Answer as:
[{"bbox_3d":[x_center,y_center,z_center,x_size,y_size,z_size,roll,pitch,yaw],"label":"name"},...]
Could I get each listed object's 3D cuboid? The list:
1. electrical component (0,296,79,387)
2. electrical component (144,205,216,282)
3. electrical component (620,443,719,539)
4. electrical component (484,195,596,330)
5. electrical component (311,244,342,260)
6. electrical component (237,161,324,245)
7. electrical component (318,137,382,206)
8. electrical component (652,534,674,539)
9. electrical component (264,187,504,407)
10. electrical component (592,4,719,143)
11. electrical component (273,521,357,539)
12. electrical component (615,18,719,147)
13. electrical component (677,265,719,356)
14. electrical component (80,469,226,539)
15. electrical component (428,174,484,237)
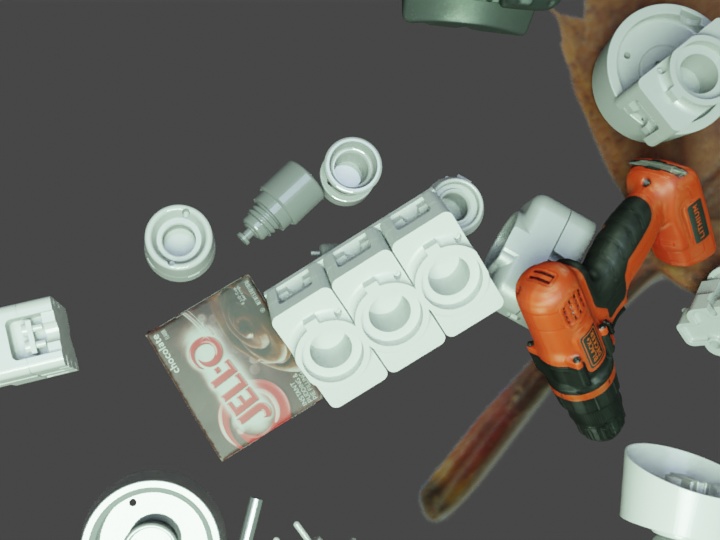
[{"bbox_3d":[-0.239,0.053,0.771,0.056,0.089,0.050,-13,84,-10],"label":"electrical component"},{"bbox_3d":[-0.137,-0.021,0.818,0.055,0.047,0.055,1,82,-8],"label":"electrical component"},{"bbox_3d":[0.248,0.172,0.824,0.099,0.099,0.064,12,87,-6],"label":"electrical component"},{"bbox_3d":[0.136,-0.008,0.852,0.059,0.054,0.095,29,79,-3],"label":"electrical component"},{"bbox_3d":[0.000,0.000,0.838,0.078,0.040,0.040,1,82,-8],"label":"electrical component"},{"bbox_3d":[-0.064,-0.050,0.836,0.078,0.040,0.040,-44,90,-11],"label":"electrical component"},{"bbox_3d":[-0.009,-0.076,0.840,0.045,0.055,0.045,1,82,-8],"label":"electrical component"},{"bbox_3d":[0.264,0.229,0.844,0.078,0.040,0.040,4,82,-7],"label":"electrical component"},{"bbox_3d":[0.018,0.022,0.793,0.150,0.061,0.089,-32,114,4],"label":"electrical component"},{"bbox_3d":[0.244,-0.156,0.885,0.108,0.060,0.108,1,82,-8],"label":"electrical component"},{"bbox_3d":[-0.033,0.225,0.800,0.077,0.044,0.079,-36,88,-11],"label":"electrical component"},{"bbox_3d":[0.251,-0.144,0.823,0.089,0.056,0.050,-38,89,-11],"label":"electrical component"},{"bbox_3d":[0.301,0.029,0.863,0.058,0.078,0.057,51,53,-23],"label":"electrical component"},{"bbox_3d":[-0.150,0.200,0.778,0.108,0.060,0.108,1,82,-8],"label":"electrical component"},{"bbox_3d":[0.070,-0.046,0.847,0.048,0.055,0.066,29,79,-3],"label":"electrical component"}]
